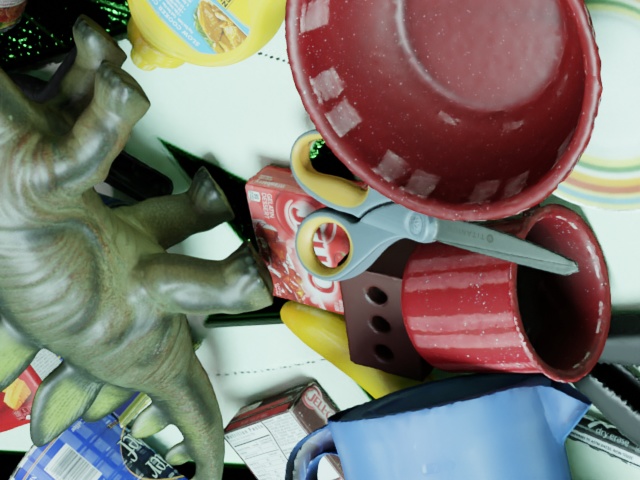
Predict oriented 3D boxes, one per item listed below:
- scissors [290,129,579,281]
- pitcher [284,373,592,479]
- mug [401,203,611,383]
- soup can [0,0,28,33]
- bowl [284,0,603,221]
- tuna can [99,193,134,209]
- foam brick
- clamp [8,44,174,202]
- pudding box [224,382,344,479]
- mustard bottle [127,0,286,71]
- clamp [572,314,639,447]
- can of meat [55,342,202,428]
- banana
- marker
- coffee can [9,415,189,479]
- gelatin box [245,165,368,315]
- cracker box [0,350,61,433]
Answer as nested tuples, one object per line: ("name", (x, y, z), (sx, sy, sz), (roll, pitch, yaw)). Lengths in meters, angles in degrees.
("scissors", (0.045, 0.005, 0.568), (0.202, 0.016, 0.096), (38, 123, 40))
("pitcher", (0.083, 0.202, 0.608), (0.149, 0.144, 0.243), (-21, 80, 66))
("mug", (0.097, 0.019, 0.581), (0.082, 0.093, 0.117), (-8, 87, 45))
("soup can", (-0.198, -0.183, 0.644), (0.068, 0.068, 0.102), (43, 136, 0))
("bowl", (0.063, -0.092, 0.502), (0.162, 0.055, 0.162), (20, 129, 27))
("tuna can", (-0.159, 0.010, 0.752), (0.034, 0.086, 0.086), (18, 131, 25))
("foam brick", (0.048, 0.037, 0.647), (0.053, 0.051, 0.078), (12, 128, 29))
("clamp", (-0.174, -0.071, 0.735), (0.172, 0.039, 0.120), (-4, 117, 45))
("pudding box", (-0.008, 0.166, 0.798), (0.090, 0.039, 0.113), (-26, 103, 46))
("mustard bottle", (-0.054, -0.149, 0.573), (0.096, 0.058, 0.192), (48, 136, -5))
("clamp", (0.227, 0.103, 0.579), (0.210, 0.036, 0.164), (18, 130, 27))
("can of meat", (-0.152, 0.085, 0.827), (0.084, 0.057, 0.102), (44, 137, 1))
("banana", (0.054, 0.108, 0.708), (0.198, 0.037, 0.070), (48, 136, -5))
("marker", (0.170, 0.119, 0.646), (0.121, 0.020, 0.020), (21, 133, 21))
("coffee can", (-0.179, 0.216, 0.913), (0.140, 0.102, 0.103), (39, 136, 5))
("gelatin box", (-0.004, 0.001, 0.672), (0.073, 0.030, 0.089), (13, 130, 28))
("cracker box", (-0.304, 0.063, 0.908), (0.164, 0.072, 0.213), (-22, 107, 43))
